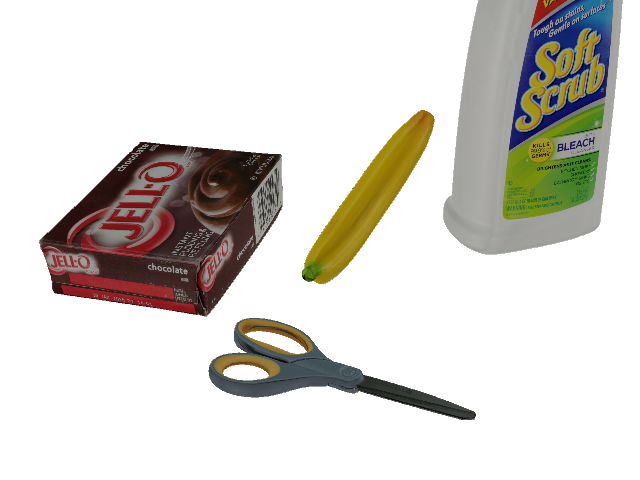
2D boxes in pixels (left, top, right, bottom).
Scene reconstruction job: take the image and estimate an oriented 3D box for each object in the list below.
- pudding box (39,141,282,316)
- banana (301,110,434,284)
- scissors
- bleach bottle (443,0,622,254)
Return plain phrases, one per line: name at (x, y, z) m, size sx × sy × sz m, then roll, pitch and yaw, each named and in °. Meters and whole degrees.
pudding box at (-0.080, -0.010, 0.567) m, size 0.090 × 0.039 × 0.113 m, roll 7°, pitch 32°, yaw 18°
banana at (0.041, -0.030, 0.946) m, size 0.037 × 0.197 × 0.070 m, roll 37°, pitch -20°, yaw -6°
scissors at (0.002, 0.106, 0.772) m, size 0.202 × 0.016 × 0.096 m, roll 23°, pitch 37°, yaw 35°
bleach bottle at (0.129, -0.119, 0.639) m, size 0.102 × 0.251 × 0.068 m, roll -11°, pitch 30°, yaw -16°
